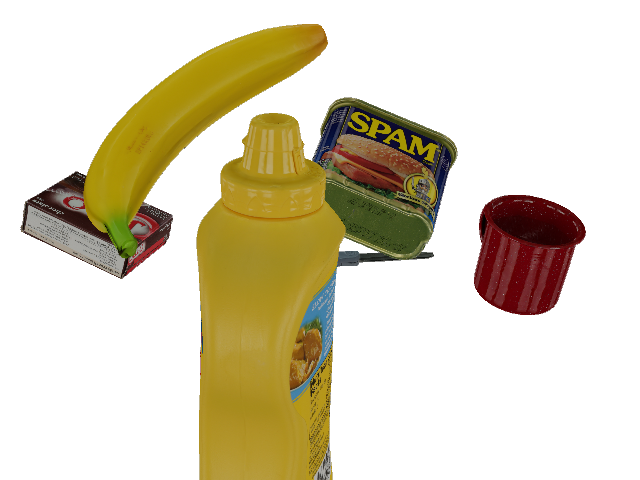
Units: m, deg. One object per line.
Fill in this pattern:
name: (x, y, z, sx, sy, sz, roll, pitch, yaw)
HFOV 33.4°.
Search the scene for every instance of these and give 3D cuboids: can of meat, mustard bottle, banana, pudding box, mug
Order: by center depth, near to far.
mustard bottle: (-0.021, 0.042, 0.442, 0.058, 0.192, 0.096, 8, 24, 11)
banana: (-0.073, -0.065, 0.601, 0.070, 0.197, 0.037, 25, -32, 20)
can of meat: (0.040, -0.044, 0.770, 0.102, 0.084, 0.058, 22, -40, -3)
mug: (0.184, 0.009, 0.998, 0.093, 0.081, 0.117, -10, 36, -27)
pudding box: (-0.210, -0.016, 1.006, 0.113, 0.039, 0.090, 22, 27, 10)

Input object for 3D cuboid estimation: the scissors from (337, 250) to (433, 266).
scissors: (0.024, 0.027, 1.176, 0.202, 0.016, 0.096, 4, 23, 4)
